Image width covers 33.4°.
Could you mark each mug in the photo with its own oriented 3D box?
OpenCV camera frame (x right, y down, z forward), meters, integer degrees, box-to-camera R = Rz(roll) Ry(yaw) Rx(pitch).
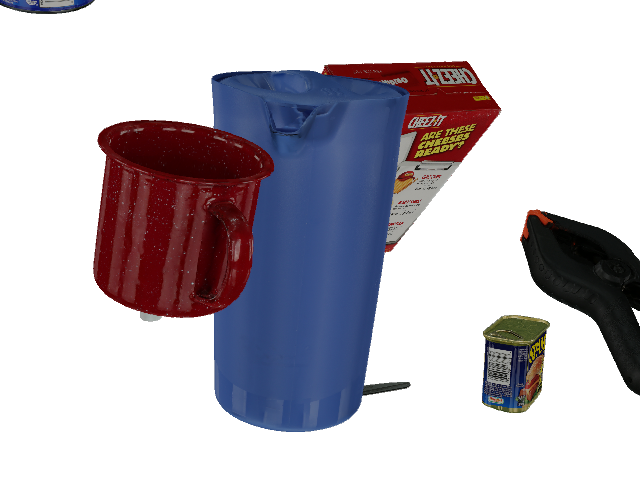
[{"bbox_3d":[-0.070,-0.006,0.564,0.093,0.081,0.117,-6,28,-37],"label":"mug"}]

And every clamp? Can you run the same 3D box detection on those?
[{"bbox_3d":[0.212,0.033,0.739,0.120,0.039,0.172,-8,43,-30],"label":"clamp"}]

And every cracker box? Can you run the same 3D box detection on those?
[{"bbox_3d":[0.037,-0.066,0.969,0.163,0.072,0.214,-9,-32,-35],"label":"cracker box"}]

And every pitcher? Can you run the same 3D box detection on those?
[{"bbox_3d":[-0.013,0.001,0.758,0.148,0.243,0.145,-7,20,-36],"label":"pitcher"}]

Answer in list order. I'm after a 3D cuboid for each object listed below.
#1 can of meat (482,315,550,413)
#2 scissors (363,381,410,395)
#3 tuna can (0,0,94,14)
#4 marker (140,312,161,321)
[{"bbox_3d":[0.217,0.137,1.192,0.058,0.084,0.102,8,13,25],"label":"can of meat"},{"bbox_3d":[0.013,0.184,1.203,0.201,0.016,0.096,2,23,-9],"label":"scissors"},{"bbox_3d":[-0.207,-0.201,0.792,0.086,0.034,0.086,6,36,-4],"label":"tuna can"},{"bbox_3d":[-0.148,0.011,0.927,0.020,0.121,0.020,2,16,-1],"label":"marker"}]
